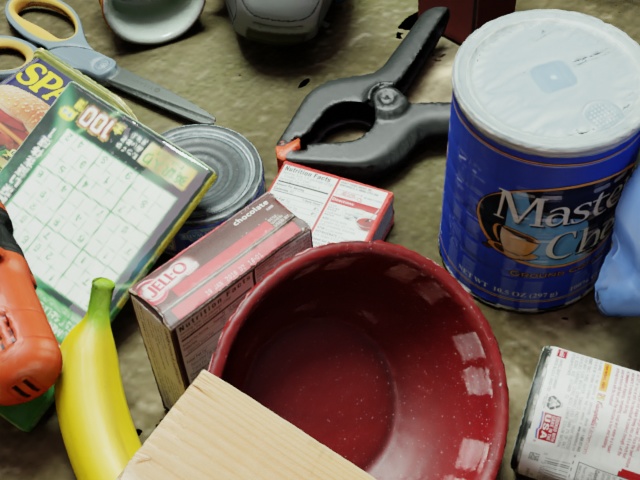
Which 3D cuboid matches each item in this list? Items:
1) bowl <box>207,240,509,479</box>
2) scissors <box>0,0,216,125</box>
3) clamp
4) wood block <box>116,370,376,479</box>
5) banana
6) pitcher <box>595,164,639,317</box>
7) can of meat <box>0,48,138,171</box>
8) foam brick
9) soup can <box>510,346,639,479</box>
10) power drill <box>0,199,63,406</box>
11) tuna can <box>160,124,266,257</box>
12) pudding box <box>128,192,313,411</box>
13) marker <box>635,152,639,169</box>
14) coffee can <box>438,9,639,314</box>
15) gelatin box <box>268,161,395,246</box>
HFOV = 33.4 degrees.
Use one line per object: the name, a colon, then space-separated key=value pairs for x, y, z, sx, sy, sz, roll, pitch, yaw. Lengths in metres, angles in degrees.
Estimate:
bowl: x=0.011 y=0.082 z=0.526 sx=0.161 sy=0.055 sz=0.162 roll=2 pitch=84 yaw=-24
scissors: x=-0.170 y=-0.111 z=0.740 sx=0.096 sy=0.016 sz=0.202 roll=-36 pitch=59 yaw=-21
clamp: x=0.044 y=-0.092 z=0.700 sx=0.171 sy=0.039 sz=0.120 roll=-18 pitch=52 yaw=-11
wood block: x=0.007 y=0.155 z=0.419 sx=0.206 sy=0.090 sz=0.090 roll=32 pitch=25 yaw=3
banana: x=-0.093 y=0.117 z=0.527 sx=0.037 sy=0.070 sz=0.198 roll=-10 pitch=60 yaw=-36
pitcher: x=0.237 y=0.031 z=0.448 sx=0.145 sy=0.149 sz=0.243 roll=20 pitch=19 yaw=-15
can of meat: x=-0.176 y=-0.063 z=0.678 sx=0.102 sy=0.057 sz=0.083 roll=34 pitch=63 yaw=25
foam brick: x=0.105 y=-0.185 z=0.746 sx=0.051 sy=0.078 sz=0.053 roll=33 pitch=59 yaw=27
soup can: x=0.152 y=0.098 z=0.528 sx=0.102 sy=0.068 sz=0.068 roll=16 pitch=54 yaw=15
power drill: x=-0.244 y=0.039 z=0.565 sx=0.187 sy=0.057 sz=0.184 roll=-32 pitch=60 yaw=-1
tuna can: x=-0.076 y=-0.031 z=0.661 sx=0.086 sy=0.034 sz=0.086 roll=-1 pitch=51 yaw=1
pudding box: x=-0.045 y=0.042 z=0.552 sx=0.090 sy=0.113 sz=0.039 roll=-36 pitch=55 yaw=-24
marker: x=0.192 y=-0.016 z=0.645 sx=0.020 sy=0.020 sz=0.121 roll=13 pitch=54 yaw=13
coffee can: x=0.120 y=-0.040 z=0.591 sx=0.103 sy=0.140 sz=0.103 roll=-1 pitch=52 yaw=2
gelatin box: x=-0.004 y=0.001 z=0.636 sx=0.073 sy=0.030 sz=0.089 roll=16 pitch=55 yaw=17
